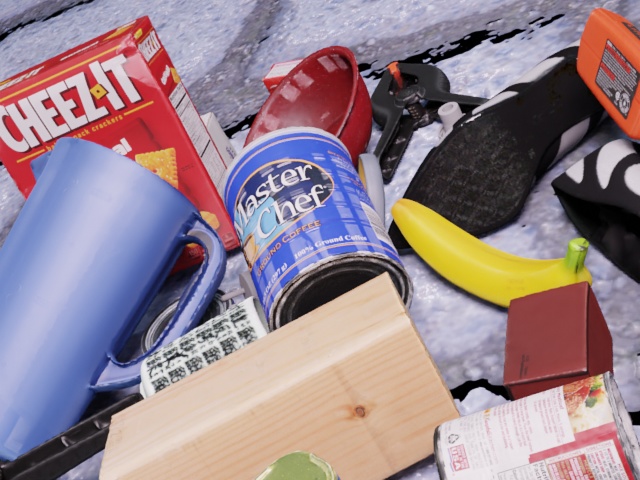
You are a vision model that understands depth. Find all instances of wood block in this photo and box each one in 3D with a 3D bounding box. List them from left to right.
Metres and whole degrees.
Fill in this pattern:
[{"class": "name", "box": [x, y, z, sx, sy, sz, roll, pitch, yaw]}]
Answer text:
[{"class": "wood block", "box": [-0.023, 0.117, 0.673, 0.206, 0.091, 0.090, -28, 17, 4]}]

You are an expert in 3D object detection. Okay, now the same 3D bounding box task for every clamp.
[{"class": "clamp", "box": [-0.218, 0.167, 0.738, 0.164, 0.210, 0.036, 13, 23, -11]}, {"class": "clamp", "box": [0.080, -0.115, 0.979, 0.120, 0.039, 0.171, -27, 28, -4]}]

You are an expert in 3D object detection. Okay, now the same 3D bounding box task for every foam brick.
[{"class": "foam brick", "box": [0.146, 0.073, 0.649, 0.053, 0.051, 0.078, -15, 35, 26]}]

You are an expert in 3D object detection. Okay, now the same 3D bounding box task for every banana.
[{"class": "banana", "box": [0.121, 0.013, 0.739, 0.037, 0.069, 0.198, -23, 21, -29]}]

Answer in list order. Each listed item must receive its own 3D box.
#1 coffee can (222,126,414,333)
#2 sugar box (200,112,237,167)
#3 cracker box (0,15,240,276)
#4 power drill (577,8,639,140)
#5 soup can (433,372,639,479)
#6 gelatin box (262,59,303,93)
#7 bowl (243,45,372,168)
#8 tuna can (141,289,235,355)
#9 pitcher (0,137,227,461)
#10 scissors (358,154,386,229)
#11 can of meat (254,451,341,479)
[{"class": "coffee can", "box": [-0.005, 0.001, 0.761, 0.103, 0.102, 0.140, -27, 46, 4]}, {"class": "sugar box", "box": [-0.161, -0.051, 1.034, 0.176, 0.093, 0.048, -19, 32, 17]}, {"class": "cracker box", "box": [-0.180, -0.065, 0.949, 0.164, 0.213, 0.072, -21, 22, 13]}, {"class": "power drill", "box": [0.280, -0.126, 0.739, 0.187, 0.057, 0.184, -4, 37, -12]}, {"class": "soup can", "box": [0.122, 0.120, 0.588, 0.102, 0.068, 0.068, -20, 33, 16]}, {"class": "gelatin box", "box": [-0.004, -0.142, 1.051, 0.089, 0.073, 0.030, -3, 41, 37]}, {"class": "bowl", "box": [-0.003, -0.094, 0.970, 0.162, 0.055, 0.162, -37, 37, 34]}, {"class": "tuna can", "box": [-0.100, 0.079, 0.857, 0.086, 0.033, 0.086, -21, 33, 14]}, {"class": "pitcher", "box": [-0.192, 0.056, 0.825, 0.149, 0.144, 0.242, 3, 62, 55]}, {"class": "scissors", "box": [0.047, 0.006, 0.797, 0.016, 0.096, 0.202, -5, 29, -7]}, {"class": "can of meat", "box": [-0.016, 0.181, 0.598, 0.102, 0.084, 0.058, -44, 34, -21]}]
